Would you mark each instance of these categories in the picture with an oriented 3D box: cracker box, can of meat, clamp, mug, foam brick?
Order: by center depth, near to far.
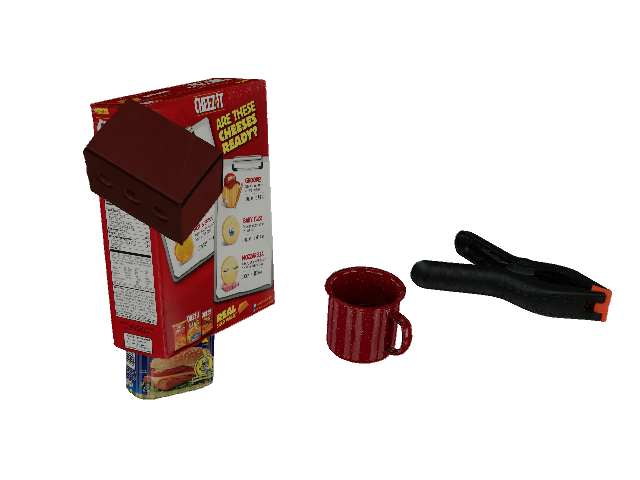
[{"bbox_3d":[-0.109,-0.046,0.702,0.078,0.051,0.053,30,-26,11],"label":"foam brick"},{"bbox_3d":[-0.115,-0.025,0.931,0.072,0.214,0.163,7,18,32],"label":"cracker box"},{"bbox_3d":[0.177,0.031,0.963,0.171,0.039,0.120,16,29,15],"label":"clamp"},{"bbox_3d":[-0.165,0.121,1.172,0.101,0.084,0.058,-8,18,-36],"label":"can of meat"},{"bbox_3d":[0.058,0.092,1.228,0.117,0.081,0.093,26,36,34],"label":"mug"}]
